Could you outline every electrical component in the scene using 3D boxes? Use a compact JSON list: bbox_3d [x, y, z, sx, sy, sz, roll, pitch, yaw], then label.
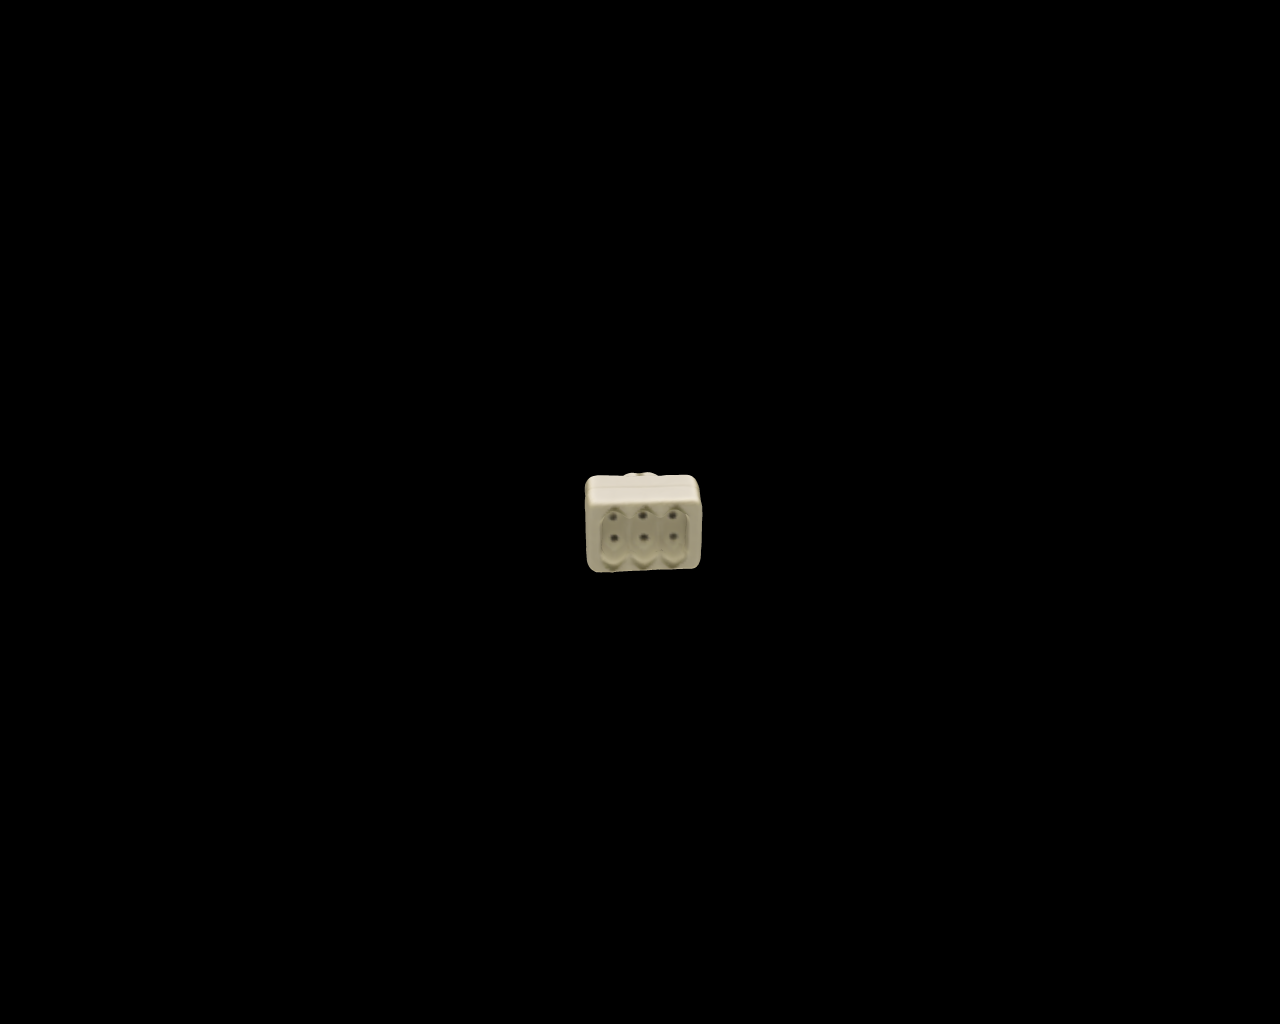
[{"bbox_3d":[0.001,-0.003,0.650,0.066,0.047,0.077,-1,28,-2],"label":"electrical component"}]
